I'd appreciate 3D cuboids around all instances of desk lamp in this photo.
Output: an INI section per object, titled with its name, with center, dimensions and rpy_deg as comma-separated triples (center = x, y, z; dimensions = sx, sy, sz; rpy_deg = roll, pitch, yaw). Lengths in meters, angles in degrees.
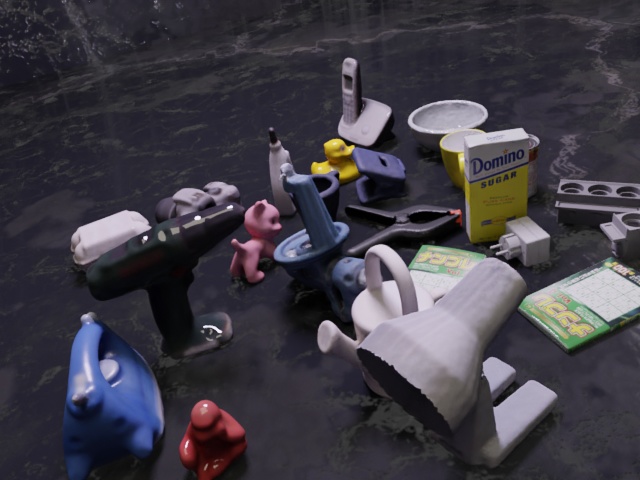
[desk lamp]
center = 0.148, 0.134, 0.596
dimensions = 0.204, 0.214, 0.117
rpy_deg = -31, 38, -26

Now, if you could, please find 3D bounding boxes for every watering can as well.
[watering can]
center = 0.084, 0.097, 0.689
dimensions = 0.100, 0.194, 0.173
rpy_deg = 21, 46, 40

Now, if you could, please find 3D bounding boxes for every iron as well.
[iron]
center = -0.284, 0.172, 0.740
dimensions = 0.119, 0.142, 0.257
rpy_deg = -19, 34, -10

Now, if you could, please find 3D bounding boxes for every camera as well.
[camera]
center = -0.243, -0.060, 1.106
dimensions = 0.136, 0.101, 0.143
rpy_deg = 12, 41, 32

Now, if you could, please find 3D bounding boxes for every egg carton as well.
[egg carton]
center = -0.393, 0.003, 1.088
dimensions = 0.150, 0.069, 0.107
rpy_deg = -24, 36, -18

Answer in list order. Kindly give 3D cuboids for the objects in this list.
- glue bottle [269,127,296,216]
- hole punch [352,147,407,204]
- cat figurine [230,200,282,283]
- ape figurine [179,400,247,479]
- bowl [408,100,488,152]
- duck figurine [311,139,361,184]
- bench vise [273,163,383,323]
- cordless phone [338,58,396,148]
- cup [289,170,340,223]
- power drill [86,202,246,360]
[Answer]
[glue bottle]
center = -0.074, -0.137, 1.101
dimensions = 0.037, 0.173, 0.078
rpy_deg = -2, 35, 15
[hole punch]
center = 0.116, -0.135, 1.114
dimensions = 0.101, 0.091, 0.108
rpy_deg = -11, 34, 1
[cat figurine]
center = -0.108, -0.010, 0.975
dimensions = 0.067, 0.118, 0.128
rpy_deg = 11, 40, 31
[ape figurine]
center = -0.126, 0.223, 0.660
dimensions = 0.077, 0.092, 0.076
rpy_deg = -8, 34, 6
[bowl]
center = 0.274, -0.234, 1.227
dimensions = 0.167, 0.075, 0.167
rpy_deg = -8, 34, 6
[duck figurine]
center = 0.030, -0.168, 1.194
dimensions = 0.104, 0.086, 0.077
rpy_deg = -9, 34, 4
[bench vise]
center = 0.014, -0.004, 0.835
dimensions = 0.206, 0.220, 0.122
rpy_deg = 12, 41, 32
[cordless phone]
center = 0.098, -0.310, 1.292
dimensions = 0.094, 0.185, 0.147
rpy_deg = -31, 38, -25
[cup]
center = 0.003, -0.067, 1.045
dimensions = 0.091, 0.095, 0.118
rpy_deg = 14, 42, 34
[power drill]
center = -0.195, 0.062, 0.813
dimensions = 0.230, 0.209, 0.075
rpy_deg = -17, 34, -7
